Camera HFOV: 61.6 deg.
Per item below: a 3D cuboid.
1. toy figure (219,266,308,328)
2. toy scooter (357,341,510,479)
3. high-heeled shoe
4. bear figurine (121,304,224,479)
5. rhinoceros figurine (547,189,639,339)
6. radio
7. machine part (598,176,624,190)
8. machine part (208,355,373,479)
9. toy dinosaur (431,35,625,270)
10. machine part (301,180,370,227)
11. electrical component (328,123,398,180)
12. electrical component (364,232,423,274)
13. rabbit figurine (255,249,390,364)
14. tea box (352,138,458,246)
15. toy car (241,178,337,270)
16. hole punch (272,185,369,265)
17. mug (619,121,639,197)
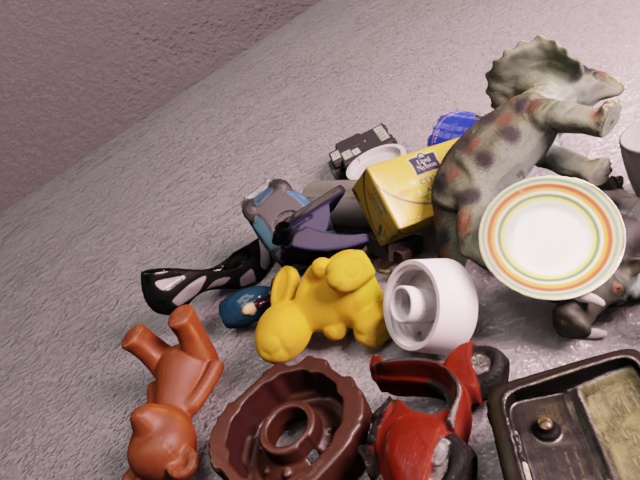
[{"bbox_3d":[-0.072,0.084,0.794,0.154,0.057,0.064,-21,37,4],"label":"toy figure"},{"bbox_3d":[0.091,0.163,0.507,0.135,0.075,0.184,8,45,32],"label":"toy scooter"},{"bbox_3d":[-0.174,0.032,0.867,0.086,0.145,0.249,5,46,43],"label":"high-heeled shoe"},{"bbox_3d":[-0.197,0.196,0.665,0.120,0.131,0.196,-22,25,20],"label":"bear figurine"},{"bbox_3d":[0.296,0.026,0.563,0.190,0.073,0.112,-42,42,-23],"label":"rhinoceros figurine"},{"bbox_3d":[0.205,0.195,0.376,0.131,0.073,0.230,-19,31,17],"label":"radio"},{"bbox_3d":[0.312,-0.042,0.677,0.139,0.039,0.084,-12,41,25],"label":"machine part"},{"bbox_3d":[-0.028,0.208,0.572,0.179,0.056,0.179,-20,32,13],"label":"machine part"},{"bbox_3d":[0.214,-0.085,0.650,0.405,0.131,0.192,-47,45,2],"label":"toy dinosaur"},{"bbox_3d":[0.048,-0.059,0.874,0.243,0.079,0.079,4,43,48],"label":"machine part"},{"bbox_3d":[0.082,-0.159,1.025,0.134,0.058,0.115,-25,29,8],"label":"electrical component"},{"bbox_3d":[0.100,0.016,0.766,0.078,0.045,0.102,-14,22,-34],"label":"electrical component"},{"bbox_3d":[-0.012,0.083,0.681,0.173,0.121,0.162,-35,26,-9],"label":"rabbit figurine"},{"bbox_3d":[0.143,-0.068,0.738,0.170,0.098,0.068,-22,-14,-23],"label":"tea box"},{"bbox_3d":[-0.052,-0.017,0.873,0.109,0.162,0.103,-43,-12,-12],"label":"toy car"},{"bbox_3d":[-0.002,-0.002,0.753,0.116,0.092,0.142,-30,-4,-14],"label":"hole punch"},{"bbox_3d":[0.382,-0.079,0.604,0.081,0.107,0.110,-29,26,-1],"label":"mug"}]
